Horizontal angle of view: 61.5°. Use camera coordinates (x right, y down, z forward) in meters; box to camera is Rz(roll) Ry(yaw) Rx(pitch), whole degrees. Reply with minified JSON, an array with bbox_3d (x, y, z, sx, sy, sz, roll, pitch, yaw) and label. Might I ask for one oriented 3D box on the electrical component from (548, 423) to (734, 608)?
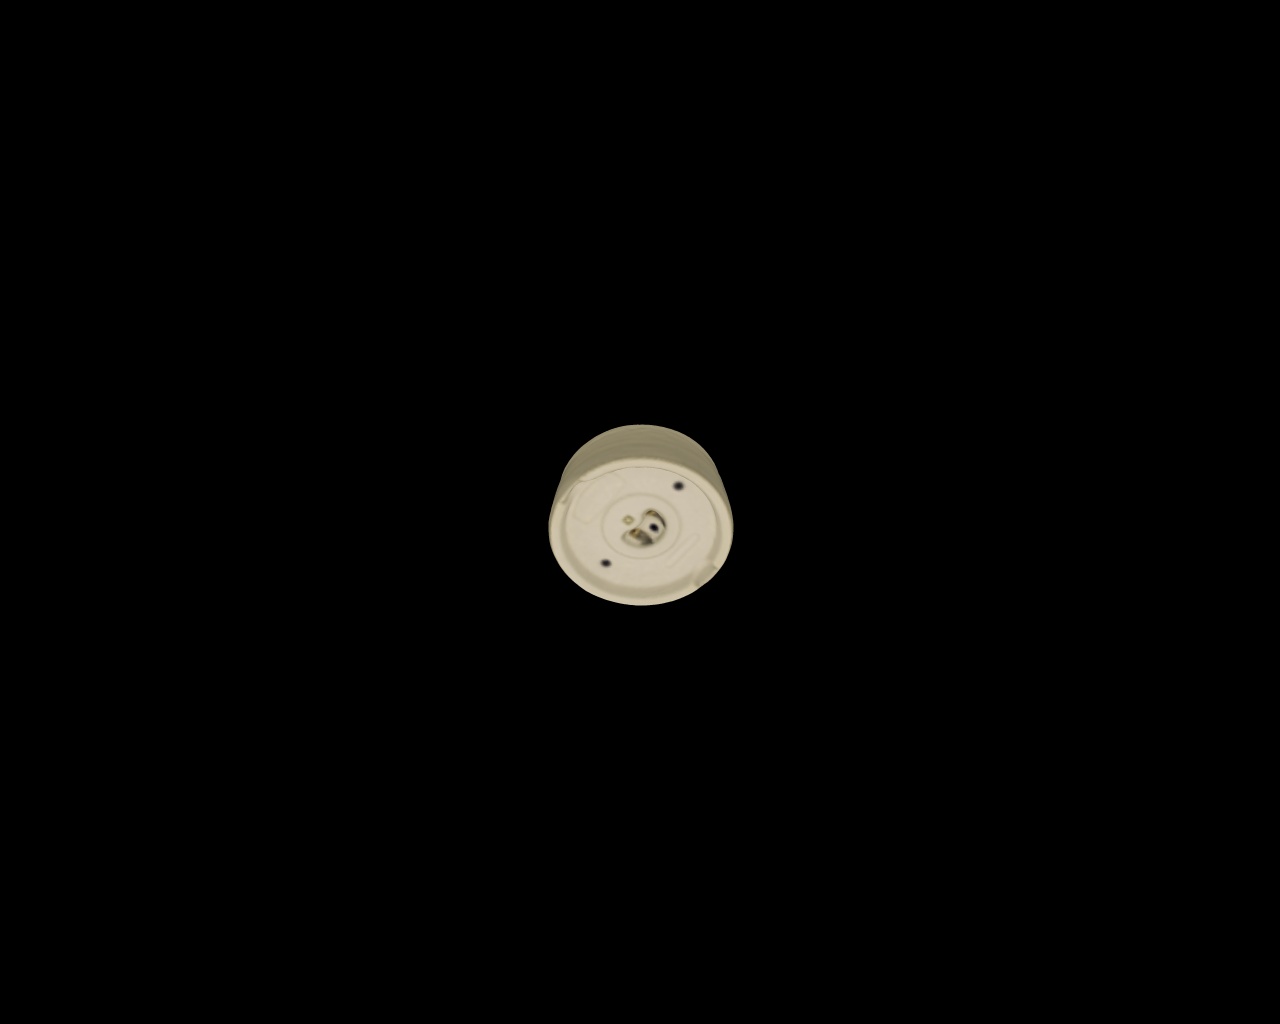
[{"bbox_3d":[0.001,-0.003,0.650,0.108,0.108,0.060,0,34,0],"label":"electrical component"}]
